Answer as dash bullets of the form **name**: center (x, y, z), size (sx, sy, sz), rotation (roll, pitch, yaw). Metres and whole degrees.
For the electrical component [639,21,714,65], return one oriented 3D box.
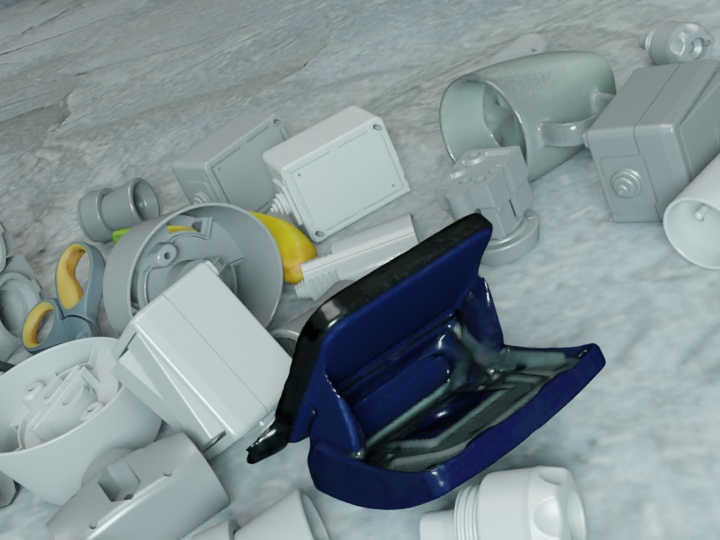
- **electrical component**: center (0.221, -0.160, 0.765), size (0.035, 0.035, 0.061), rotation (-30, 25, -11)

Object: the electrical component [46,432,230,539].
- **electrical component**: center (-0.115, 0.113, 0.534), size (0.077, 0.043, 0.079), rotation (-34, 28, -18)

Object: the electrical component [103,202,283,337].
- **electrical component**: center (-0.103, 0.010, 0.655), size (0.064, 0.099, 0.099), rotation (-2, 34, 48)

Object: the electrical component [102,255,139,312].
- **electrical component**: center (-0.166, 0.008, 0.773), size (0.044, 0.044, 0.065), rotation (-38, 25, -25)

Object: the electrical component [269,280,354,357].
- **electrical component**: center (-0.018, 0.035, 0.601), size (0.044, 0.044, 0.065), rotation (-2, 30, 38)

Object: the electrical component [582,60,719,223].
- **electrical component**: center (0.174, -0.069, 0.608), size (0.061, 0.061, 0.096), rotation (0, 36, 40)

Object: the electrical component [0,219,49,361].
- **electrical component**: center (-0.301, 0.038, 0.756), size (0.060, 0.105, 0.186), rotation (-13, 29, 22)

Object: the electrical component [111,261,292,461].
- **electrical component**: center (-0.078, 0.056, 0.560), size (0.061, 0.096, 0.062), rotation (-42, -1, -31)

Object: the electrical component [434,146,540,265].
- **electrical component**: center (0.078, -0.037, 0.635), size (0.048, 0.055, 0.066), rotation (-1, 35, 39)

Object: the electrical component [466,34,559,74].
- **electrical component**: center (0.105, -0.138, 0.811), size (0.079, 0.043, 0.077), rotation (-7, 32, 30)

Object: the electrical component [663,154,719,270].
- **electrical component**: center (0.207, -0.037, 0.541), size (0.077, 0.043, 0.079), rotation (-40, 31, -29)

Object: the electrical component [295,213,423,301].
- **electrical component**: center (0.000, 0.000, 0.645), size (0.081, 0.043, 0.043), rotation (-20, 27, 9)

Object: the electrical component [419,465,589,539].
- **electrical component**: center (0.054, 0.100, 0.418), size (0.062, 0.043, 0.043), rotation (-12, 29, 26)

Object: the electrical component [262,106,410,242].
- **electrical component**: center (-0.025, -0.068, 0.769), size (0.096, 0.061, 0.061), rotation (-30, 27, -10)

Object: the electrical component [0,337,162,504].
- **electrical component**: center (-0.163, 0.080, 0.604), size (0.099, 0.064, 0.099), rotation (-19, 40, 16)

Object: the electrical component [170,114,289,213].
- **electrical component**: center (-0.101, -0.074, 0.845), size (0.061, 0.061, 0.096), rotation (9, 41, 48)

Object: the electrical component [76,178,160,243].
- **electrical component**: center (-0.203, -0.049, 0.903), size (0.055, 0.045, 0.045), rotation (-14, 28, 20)

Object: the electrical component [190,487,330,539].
- **electrical component**: center (-0.042, 0.123, 0.454), size (0.055, 0.045, 0.045), rotation (-24, 27, 1)
